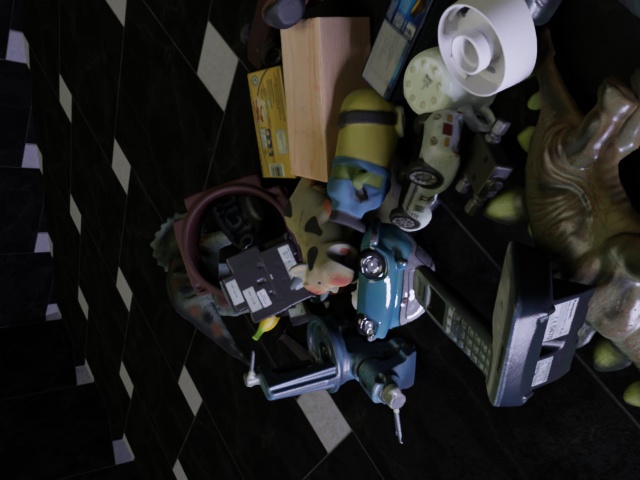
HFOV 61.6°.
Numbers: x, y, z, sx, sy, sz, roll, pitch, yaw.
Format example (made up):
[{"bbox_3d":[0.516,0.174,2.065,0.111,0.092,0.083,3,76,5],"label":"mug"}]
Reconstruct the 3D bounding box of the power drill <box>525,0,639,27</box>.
[{"bbox_3d":[0.248,-0.256,0.416,0.207,0.086,0.231,48,139,24],"label":"power drill"}]

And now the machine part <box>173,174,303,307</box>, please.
[{"bbox_3d":[-0.133,0.001,0.917,0.087,0.201,0.201,18,-126,-89],"label":"machine part"}]

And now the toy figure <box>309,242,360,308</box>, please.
[{"bbox_3d":[0.024,0.057,0.859,0.064,0.058,0.154,63,146,17],"label":"toy figure"}]

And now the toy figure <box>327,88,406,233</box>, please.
[{"bbox_3d":[0.054,-0.104,0.686,0.082,0.089,0.180,17,88,50],"label":"toy figure"}]

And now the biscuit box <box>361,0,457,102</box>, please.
[{"bbox_3d":[0.117,-0.257,0.602,0.059,0.063,0.202,52,139,27],"label":"biscuit box"}]

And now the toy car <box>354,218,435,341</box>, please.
[{"bbox_3d":[0.101,0.055,0.713,0.103,0.109,0.161,4,106,11],"label":"toy car"}]

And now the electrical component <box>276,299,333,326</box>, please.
[{"bbox_3d":[-0.036,0.115,0.969,0.119,0.048,0.075,-28,81,54],"label":"electrical component"}]

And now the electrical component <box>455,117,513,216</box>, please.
[{"bbox_3d":[0.167,-0.074,0.539,0.063,0.021,0.094,-99,24,-44],"label":"electrical component"}]

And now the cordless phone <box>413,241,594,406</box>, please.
[{"bbox_3d":[0.156,0.054,0.530,0.184,0.089,0.146,46,148,48],"label":"cordless phone"}]

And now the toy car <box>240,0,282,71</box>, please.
[{"bbox_3d":[-0.068,-0.358,0.812,0.089,0.053,0.202,47,133,33],"label":"toy car"}]

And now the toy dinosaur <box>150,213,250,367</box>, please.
[{"bbox_3d":[-0.233,0.079,1.047,0.405,0.192,0.131,-105,11,-50],"label":"toy dinosaur"}]

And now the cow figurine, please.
[{"bbox_3d":[-0.002,-0.002,0.773,0.127,0.085,0.195,-55,35,19],"label":"cow figurine"}]

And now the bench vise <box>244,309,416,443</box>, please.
[{"bbox_3d":[0.012,0.191,0.792,0.224,0.241,0.128,-126,33,-49],"label":"bench vise"}]

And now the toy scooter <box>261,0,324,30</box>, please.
[{"bbox_3d":[-0.013,-0.353,0.690,0.184,0.075,0.135,-45,33,9],"label":"toy scooter"}]

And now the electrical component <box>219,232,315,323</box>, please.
[{"bbox_3d":[-0.087,0.063,0.843,0.058,0.134,0.115,53,-166,-85],"label":"electrical component"}]

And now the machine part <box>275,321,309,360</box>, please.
[{"bbox_3d":[-0.022,0.204,0.961,0.139,0.039,0.084,43,149,-8],"label":"machine part"}]

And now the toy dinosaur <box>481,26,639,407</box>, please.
[{"bbox_3d":[0.267,0.019,0.491,0.198,0.105,0.471,-40,62,60],"label":"toy dinosaur"}]

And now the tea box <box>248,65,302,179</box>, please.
[{"bbox_3d":[-0.052,-0.185,0.849,0.098,0.068,0.169,12,112,50],"label":"tea box"}]

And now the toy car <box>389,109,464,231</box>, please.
[{"bbox_3d":[0.121,-0.073,0.621,0.201,0.056,0.073,94,-173,-68],"label":"toy car"}]
